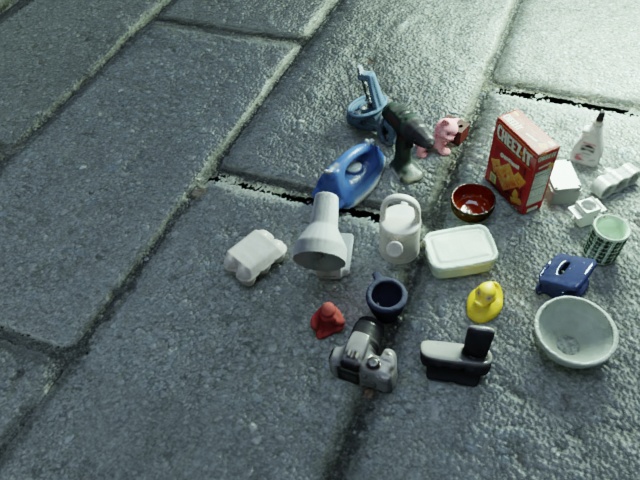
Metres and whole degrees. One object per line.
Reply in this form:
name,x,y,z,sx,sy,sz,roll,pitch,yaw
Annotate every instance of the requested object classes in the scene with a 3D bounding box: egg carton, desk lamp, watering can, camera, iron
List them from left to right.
egg carton,-0.161,0.042,1.418,0.107,0.069,0.150,35,62,29
desk lamp,0.012,0.005,1.337,0.117,0.214,0.203,3,52,8
iron,0.092,-0.199,1.540,0.118,0.142,0.259,32,61,28
camera,0.104,0.232,1.217,0.143,0.101,0.137,15,54,17
watering can,0.191,-0.031,1.360,0.101,0.194,0.172,-10,51,-2

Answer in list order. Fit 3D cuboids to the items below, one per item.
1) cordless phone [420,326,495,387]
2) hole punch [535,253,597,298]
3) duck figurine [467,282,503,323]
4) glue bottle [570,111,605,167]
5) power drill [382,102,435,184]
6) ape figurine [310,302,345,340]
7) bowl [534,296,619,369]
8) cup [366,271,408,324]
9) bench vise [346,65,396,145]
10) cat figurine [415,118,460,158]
cordless phone,0.279,0.213,1.160,0.147,0.185,0.094,3,52,9
hole punch,0.556,0.081,1.299,0.100,0.091,0.109,32,61,27
duck figurine,0.374,0.126,1.285,0.077,0.086,0.105,29,60,26
glue bottle,0.720,-0.272,1.514,0.078,0.173,0.037,19,56,20
power drill,0.236,-0.255,1.527,0.076,0.209,0.229,-22,52,-11
ape figurine,0.018,0.172,1.280,0.077,0.092,0.076,13,54,16
bowl,0.532,0.207,1.211,0.167,0.075,0.167,-3,51,4
cup,0.145,0.137,1.294,0.092,0.095,0.117,-18,52,-8
bench vise,0.170,-0.394,1.639,0.207,0.220,0.121,13,54,16
cat figurine,0.333,-0.299,1.612,0.128,0.118,0.067,-8,51,0
